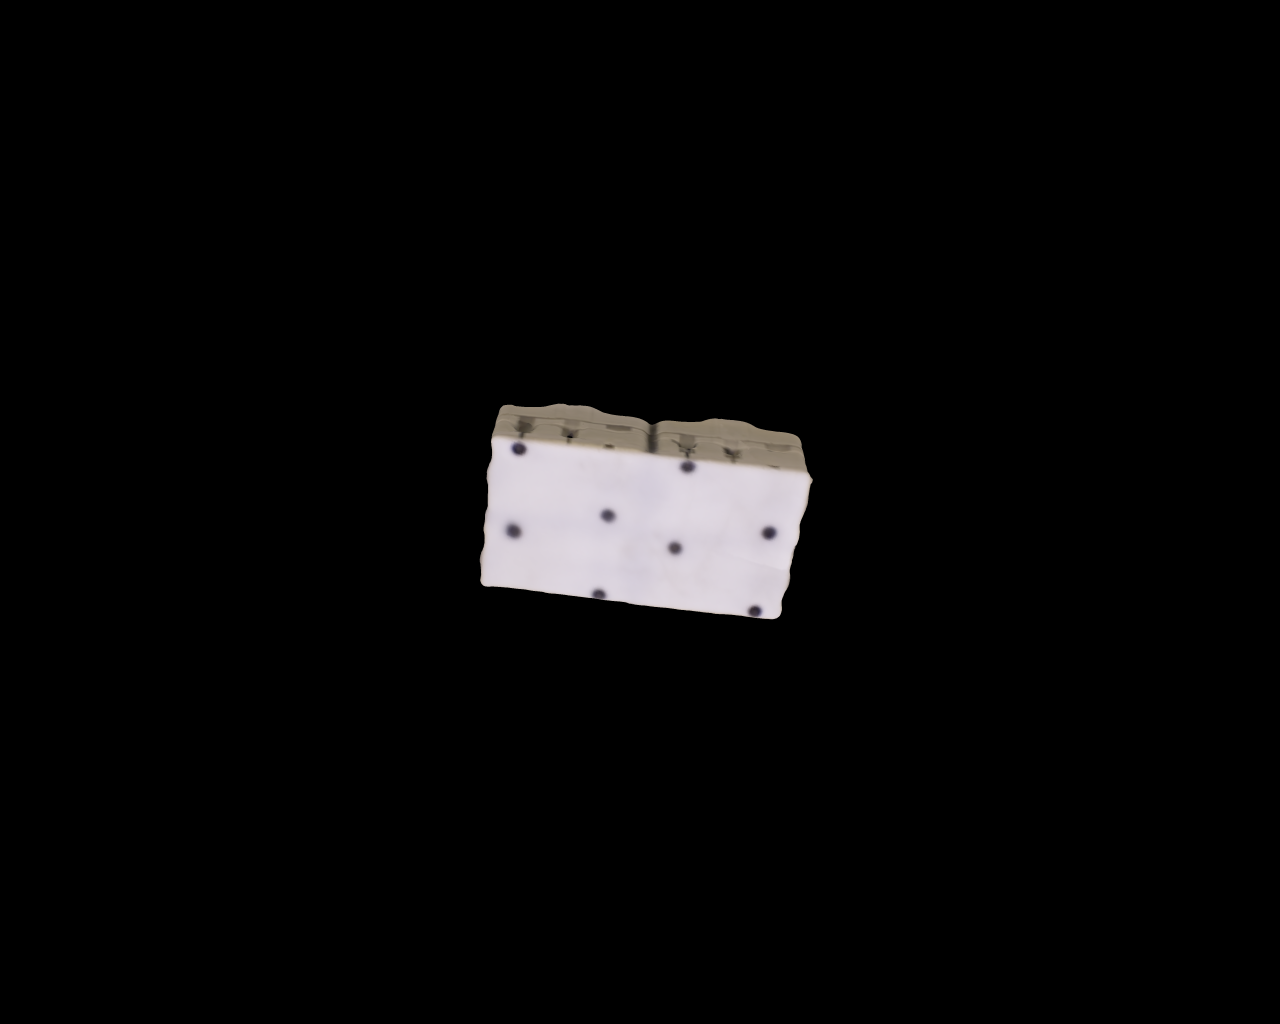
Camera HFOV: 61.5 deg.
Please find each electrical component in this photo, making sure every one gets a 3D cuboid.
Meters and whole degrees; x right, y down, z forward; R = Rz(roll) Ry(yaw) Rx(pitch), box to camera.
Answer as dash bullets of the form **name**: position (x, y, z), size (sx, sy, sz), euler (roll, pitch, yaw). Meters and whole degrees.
- **electrical component**: position (0.001, -0.003, 0.650), size (0.186, 0.105, 0.060), euler (6, 27, -3)
